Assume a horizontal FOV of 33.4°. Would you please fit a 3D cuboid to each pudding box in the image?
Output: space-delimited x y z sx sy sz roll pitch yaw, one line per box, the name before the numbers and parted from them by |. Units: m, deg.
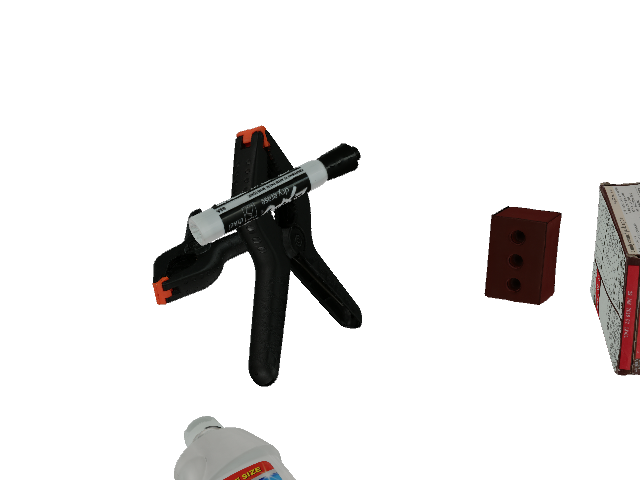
pudding box | 0.209 0.023 0.710 0.039 0.090 0.113 0 28 4

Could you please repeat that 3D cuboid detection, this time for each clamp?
clamp | -0.127 0.016 1.219 0.120 0.039 0.171 -2 34 25
clamp | -0.027 0.006 0.919 0.036 0.210 0.164 -11 1 32

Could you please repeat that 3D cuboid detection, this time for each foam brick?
foam brick | 0.182 0.013 0.958 0.053 0.078 0.051 8 16 25

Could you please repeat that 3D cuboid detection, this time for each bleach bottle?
bleach bottle | -0.047 0.207 0.722 0.102 0.068 0.251 -16 34 -19

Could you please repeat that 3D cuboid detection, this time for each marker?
marker | -0.026 -0.031 0.665 0.121 0.020 0.020 -28 11 -22
